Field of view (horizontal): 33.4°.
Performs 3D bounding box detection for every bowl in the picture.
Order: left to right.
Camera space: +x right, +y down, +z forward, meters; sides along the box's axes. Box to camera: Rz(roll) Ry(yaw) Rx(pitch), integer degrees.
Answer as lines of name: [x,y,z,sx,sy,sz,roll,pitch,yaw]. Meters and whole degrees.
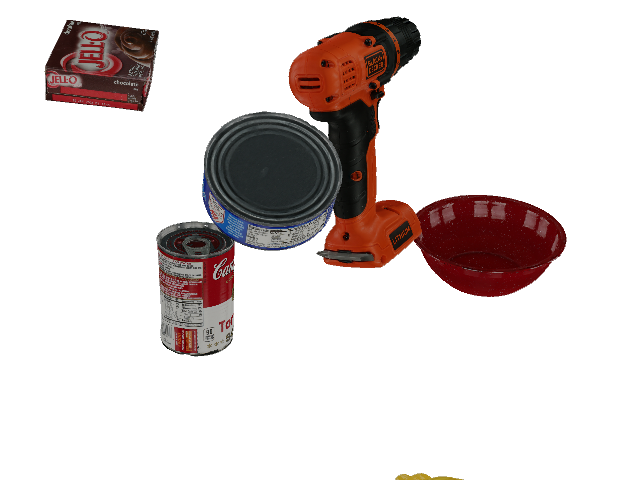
bowl: [0.174,0.012,1.124,0.162,0.055,0.162,0,31,0]

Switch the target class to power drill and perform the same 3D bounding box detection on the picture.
power drill: [0.041,-0.084,0.879,0.057,0.187,0.184,2,21,31]

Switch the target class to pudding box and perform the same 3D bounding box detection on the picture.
pudding box: [-0.201,-0.164,0.991,0.090,0.039,0.113,7,31,-6]

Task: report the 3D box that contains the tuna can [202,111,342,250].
tuna can: [-0.031,-0.037,0.668,0.086,0.086,0.034,0,-32,-10]

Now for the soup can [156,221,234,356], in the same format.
soup can: [-0.111,0.043,0.949,0.068,0.102,0.068,2,26,-1]

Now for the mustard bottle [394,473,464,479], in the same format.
mustard bottle: [0.124,0.249,0.896,0.096,0.058,0.192,-18,27,-27]
